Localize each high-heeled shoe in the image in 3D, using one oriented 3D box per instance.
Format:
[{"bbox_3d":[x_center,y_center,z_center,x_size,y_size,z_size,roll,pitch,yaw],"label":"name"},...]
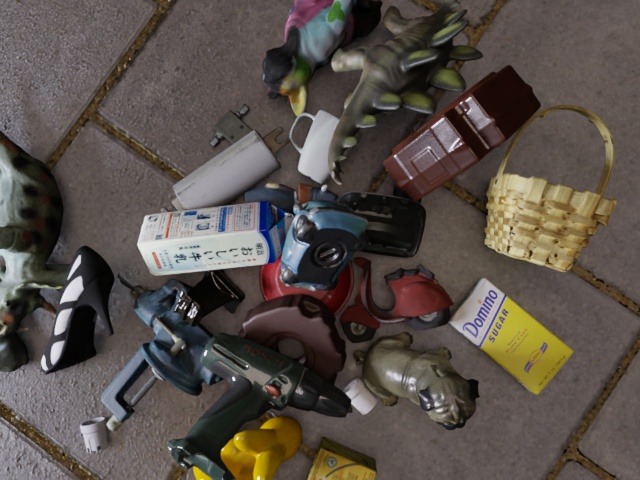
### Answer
[{"bbox_3d":[-0.402,0.118,0.854,0.249,0.086,0.145,-32,78,31],"label":"high-heeled shoe"}]

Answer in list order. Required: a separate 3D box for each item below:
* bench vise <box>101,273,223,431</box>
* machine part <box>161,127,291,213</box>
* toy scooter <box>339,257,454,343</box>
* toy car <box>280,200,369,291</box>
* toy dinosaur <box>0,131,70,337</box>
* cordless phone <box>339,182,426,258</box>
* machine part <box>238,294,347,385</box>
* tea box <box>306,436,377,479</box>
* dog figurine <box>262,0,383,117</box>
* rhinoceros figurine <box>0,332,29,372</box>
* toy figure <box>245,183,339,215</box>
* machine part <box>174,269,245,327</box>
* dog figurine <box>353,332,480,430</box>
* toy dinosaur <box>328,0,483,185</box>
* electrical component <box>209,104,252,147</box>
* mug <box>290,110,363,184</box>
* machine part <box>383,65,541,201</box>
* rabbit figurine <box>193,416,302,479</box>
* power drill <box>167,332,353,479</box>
[{"bbox_3d":[-0.267,0.186,0.855,0.224,0.129,0.240,39,84,8],"label":"bench vise"},{"bbox_3d":[-0.154,-0.105,0.894,0.243,0.079,0.079,-36,84,-1],"label":"machine part"},{"bbox_3d":[0.115,0.084,0.864,0.184,0.075,0.135,-12,85,7],"label":"toy scooter"},{"bbox_3d":[-0.002,-0.002,0.804,0.109,0.103,0.161,10,128,-21],"label":"toy car"},{"bbox_3d":[-0.491,-0.052,0.883,0.131,0.192,0.405,-19,67,29],"label":"toy dinosaur"},{"bbox_3d":[0.105,-0.070,0.885,0.147,0.088,0.184,9,74,5],"label":"cordless phone"},{"bbox_3d":[-0.047,0.172,0.844,0.179,0.056,0.179,2,105,7],"label":"machine part"},{"bbox_3d":[0.015,0.412,0.841,0.098,0.068,0.169,23,85,5],"label":"tea box"},{"bbox_3d":[-0.006,-0.319,0.895,0.109,0.191,0.219,39,118,23],"label":"dog figurine"},{"bbox_3d":[-0.555,0.135,0.896,0.112,0.073,0.190,-27,84,2],"label":"rhinoceros figurine"},{"bbox_3d":[-0.046,-0.065,0.893,0.155,0.064,0.058,-4,47,-2],"label":"toy figure"},{"bbox_3d":[-0.173,0.089,0.851,0.039,0.139,0.084,-38,86,26],"label":"machine part"},{"bbox_3d":[0.133,0.204,0.793,0.172,0.190,0.121,2,85,5],"label":"dog figurine"},{"bbox_3d":[0.114,-0.247,0.792,0.471,0.199,0.105,-54,128,-22],"label":"toy dinosaur"},{"bbox_3d":[-0.145,-0.187,0.927,0.063,0.021,0.094,41,87,6],"label":"electrical component"},{"bbox_3d":[-0.001,-0.154,0.886,0.109,0.081,0.107,27,95,-8],"label":"mug"},{"bbox_3d":[0.203,-0.157,0.797,0.201,0.201,0.087,-38,92,-38],"label":"machine part"},{"bbox_3d":[-0.104,0.328,0.829,0.173,0.162,0.122,-28,71,-17],"label":"rabbit figurine"},{"bbox_3d":[-0.089,0.243,0.743,0.232,0.086,0.207,32,56,6],"label":"power drill"}]
